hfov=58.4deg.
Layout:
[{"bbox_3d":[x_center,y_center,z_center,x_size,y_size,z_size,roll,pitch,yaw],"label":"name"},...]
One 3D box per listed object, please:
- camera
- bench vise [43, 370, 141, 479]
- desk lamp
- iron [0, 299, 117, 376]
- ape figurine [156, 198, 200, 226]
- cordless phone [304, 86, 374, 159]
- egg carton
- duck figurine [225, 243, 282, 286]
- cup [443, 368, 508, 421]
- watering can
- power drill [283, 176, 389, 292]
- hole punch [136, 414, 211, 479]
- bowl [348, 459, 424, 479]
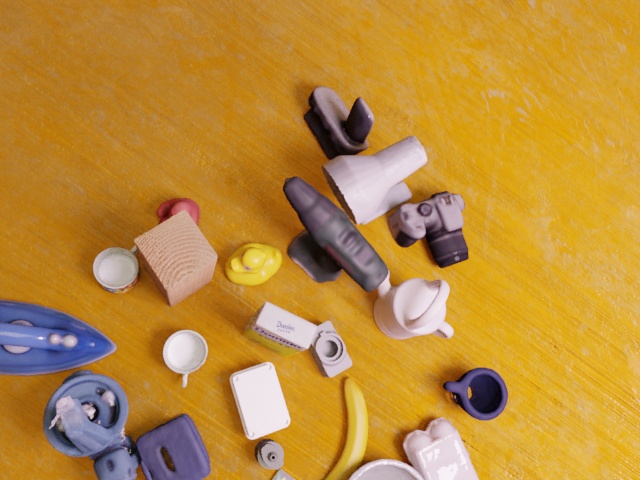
[{"bbox_3d":[0.226,-0.015,1.103,0.143,0.100,0.137,-16,81,-16],"label":"camera"},{"bbox_3d":[-0.320,0.282,0.840,0.207,0.219,0.122,45,71,0],"label":"bench vise"},{"bbox_3d":[0.095,-0.106,1.035,0.203,0.213,0.118,-30,85,-18],"label":"desk lamp"},{"bbox_3d":[-0.454,0.149,0.881,0.258,0.141,0.119,7,75,-11],"label":"iron"},{"bbox_3d":[-0.244,-0.045,1.004,0.076,0.092,0.078,-38,87,-18],"label":"ape figurine"},{"bbox_3d":[0.047,-0.242,1.071,0.094,0.185,0.147,-34,86,-18],"label":"cordless phone"},{"bbox_3d":[0.214,0.400,1.017,0.107,0.069,0.150,-22,83,-17],"label":"egg carton"},{"bbox_3d":[-0.115,0.037,1.018,0.105,0.086,0.077,-17,81,-16],"label":"duck figurine"},{"bbox_3d":[0.268,0.278,1.046,0.118,0.095,0.092,13,74,-10],"label":"cup"},{"bbox_3d":[0.163,0.116,1.008,0.173,0.194,0.101,16,74,-9],"label":"watering can"},{"bbox_3d":[0.009,0.004,0.991,0.229,0.208,0.076,42,72,-1],"label":"power drill"},{"bbox_3d":[-0.234,0.346,0.913,0.101,0.091,0.108,-26,84,-18],"label":"hole punch"},{"bbox_3d":[0.103,0.456,0.974,0.168,0.074,0.167,3,76,-12],"label":"bowl"}]
